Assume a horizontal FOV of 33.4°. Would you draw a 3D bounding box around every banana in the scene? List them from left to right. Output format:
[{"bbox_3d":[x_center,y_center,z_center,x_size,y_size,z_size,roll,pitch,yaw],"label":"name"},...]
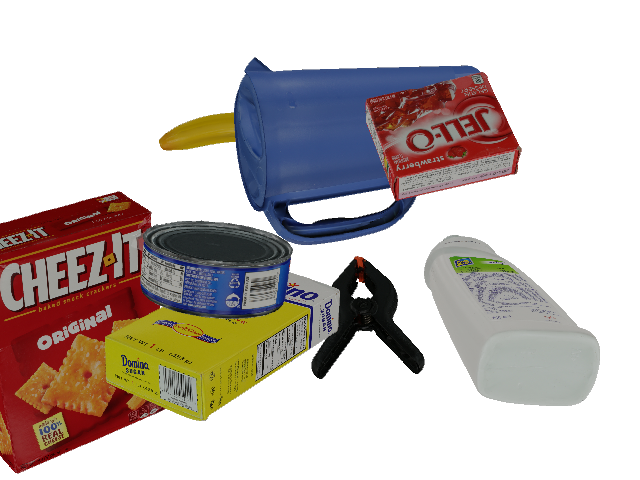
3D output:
[{"bbox_3d":[-0.099,-0.131,1.315,0.198,0.037,0.069,6,40,15],"label":"banana"}]

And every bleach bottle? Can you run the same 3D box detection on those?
[{"bbox_3d":[0.154,0.054,0.942,0.102,0.068,0.251,5,21,-9],"label":"bleach bottle"}]

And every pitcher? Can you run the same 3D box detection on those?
[{"bbox_3d":[0.044,-0.096,1.030,0.242,0.149,0.145,-7,28,-14],"label":"pitcher"}]

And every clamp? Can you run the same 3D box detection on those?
[{"bbox_3d":[0.058,0.088,1.189,0.120,0.171,0.039,7,-43,3],"label":"clamp"}]

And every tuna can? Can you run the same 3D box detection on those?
[{"bbox_3d":[-0.060,0.016,0.613,0.086,0.034,0.086,7,15,-2],"label":"tuna can"}]

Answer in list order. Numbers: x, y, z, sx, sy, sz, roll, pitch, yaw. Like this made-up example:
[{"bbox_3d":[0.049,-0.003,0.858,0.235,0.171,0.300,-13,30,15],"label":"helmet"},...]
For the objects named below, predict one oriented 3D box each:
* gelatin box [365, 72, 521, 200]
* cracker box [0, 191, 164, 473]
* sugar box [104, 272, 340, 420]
[{"bbox_3d":[0.082,-0.072,0.726,0.089,0.073,0.030,-13,-35,-5],"label":"gelatin box"},{"bbox_3d":[-0.228,0.082,0.969,0.163,0.214,0.072,-19,30,-34],"label":"cracker box"},{"bbox_3d":[-0.070,0.070,0.814,0.093,0.048,0.175,17,29,29],"label":"sugar box"}]
